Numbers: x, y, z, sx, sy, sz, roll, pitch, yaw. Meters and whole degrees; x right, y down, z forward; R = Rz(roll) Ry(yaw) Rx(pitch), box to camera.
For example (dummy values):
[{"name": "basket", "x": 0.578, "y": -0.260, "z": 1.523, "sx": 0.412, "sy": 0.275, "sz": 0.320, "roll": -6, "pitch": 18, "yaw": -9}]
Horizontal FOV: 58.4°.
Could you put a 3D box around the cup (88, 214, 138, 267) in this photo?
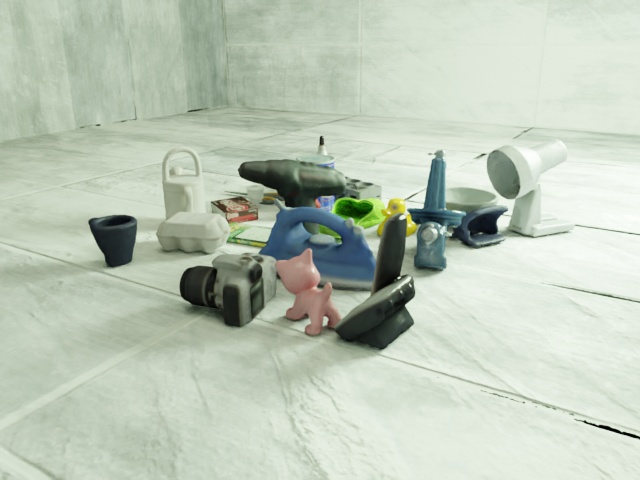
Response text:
[{"name": "cup", "x": -0.426, "y": 0.002, "z": 1.170, "sx": 0.117, "sy": 0.095, "sz": 0.092, "roll": 10, "pitch": 22, "yaw": 27}]

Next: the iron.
[{"name": "iron", "x": 0.010, "y": 0.004, "z": 1.088, "sx": 0.257, "sy": 0.141, "sz": 0.119, "roll": 10, "pitch": 22, "yaw": 28}]

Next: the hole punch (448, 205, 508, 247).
[{"name": "hole punch", "x": 0.353, "y": -0.042, "z": 1.286, "sx": 0.109, "sy": 0.091, "sz": 0.100, "roll": -10, "pitch": 22, "yaw": -26}]

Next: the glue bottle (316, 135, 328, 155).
[{"name": "glue bottle", "x": 0.007, "y": -0.217, "z": 1.663, "sx": 0.037, "sy": 0.173, "sz": 0.078, "roll": -10, "pitch": 22, "yaw": -26}]

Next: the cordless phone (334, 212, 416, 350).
[{"name": "cordless phone", "x": 0.088, "y": 0.057, "z": 0.871, "sx": 0.093, "sy": 0.185, "sz": 0.148, "roll": 11, "pitch": 22, "yaw": 29}]

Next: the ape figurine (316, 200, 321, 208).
[{"name": "ape figurine", "x": -0.037, "y": -0.097, "z": 1.448, "sx": 0.077, "sy": 0.092, "sz": 0.076, "roll": 6, "pitch": 20, "yaw": 17}]

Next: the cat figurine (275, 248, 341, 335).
[{"name": "cat figurine", "x": -0.019, "y": 0.075, "z": 0.923, "sx": 0.067, "sy": 0.118, "sz": 0.127, "roll": -14, "pitch": 23, "yaw": -33}]

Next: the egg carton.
[{"name": "egg carton", "x": -0.277, "y": -0.017, "z": 1.260, "sx": 0.150, "sy": 0.069, "sz": 0.107, "roll": 3, "pitch": 20, "yaw": 9}]

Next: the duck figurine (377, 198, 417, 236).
[{"name": "duck figurine", "x": 0.182, "y": -0.056, "z": 1.338, "sx": 0.105, "sy": 0.086, "sz": 0.077, "roll": -12, "pitch": 23, "yaw": -29}]

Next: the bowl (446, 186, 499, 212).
[{"name": "bowl", "x": 0.352, "y": -0.078, "z": 1.413, "sx": 0.167, "sy": 0.075, "sz": 0.167, "roll": 0, "pitch": 20, "yaw": 0}]

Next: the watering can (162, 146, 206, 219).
[{"name": "watering can", "x": -0.339, "y": -0.134, "z": 1.406, "sx": 0.101, "sy": 0.194, "sz": 0.172, "roll": -19, "pitch": 27, "yaw": -41}]

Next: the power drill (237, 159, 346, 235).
[{"name": "power drill", "x": -0.055, "y": -0.069, "z": 1.195, "sx": 0.230, "sy": 0.208, "sz": 0.075, "roll": -9, "pitch": 21, "yaw": -23}]

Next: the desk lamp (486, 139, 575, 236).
[{"name": "desk lamp", "x": 0.489, "y": -0.123, "z": 1.328, "sx": 0.204, "sy": 0.214, "sz": 0.117, "roll": -8, "pitch": 21, "yaw": -20}]

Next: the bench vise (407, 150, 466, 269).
[{"name": "bench vise", "x": 0.243, "y": -0.062, "z": 1.153, "sx": 0.121, "sy": 0.220, "sz": 0.207, "roll": -1, "pitch": 20, "yaw": -1}]

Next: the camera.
[{"name": "camera", "x": -0.157, "y": 0.067, "z": 0.973, "sx": 0.136, "sy": 0.101, "sz": 0.143, "roll": 6, "pitch": 20, "yaw": 17}]
